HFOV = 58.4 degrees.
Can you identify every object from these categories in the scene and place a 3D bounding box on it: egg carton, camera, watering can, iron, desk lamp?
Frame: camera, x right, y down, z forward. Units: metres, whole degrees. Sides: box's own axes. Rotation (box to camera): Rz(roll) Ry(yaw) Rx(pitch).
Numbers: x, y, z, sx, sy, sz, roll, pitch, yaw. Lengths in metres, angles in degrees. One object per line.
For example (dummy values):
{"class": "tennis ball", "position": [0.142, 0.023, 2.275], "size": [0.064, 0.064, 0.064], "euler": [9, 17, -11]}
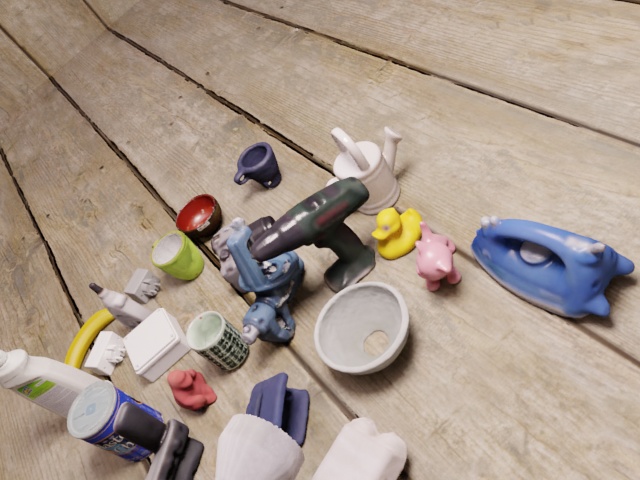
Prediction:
{"class": "egg carton", "position": [0.056, 0.337, 0.824], "size": [0.107, 0.070, 0.150], "euler": [18, 66, 40]}
{"class": "camera", "position": [-0.148, 0.012, 1.194], "size": [0.136, 0.101, 0.143], "euler": [-30, 45, 7]}
{"class": "watering can", "position": [0.082, -0.151, 1.116], "size": [0.100, 0.195, 0.173], "euler": [24, 70, 42]}
{"class": "iron", "position": [0.323, 0.014, 0.870], "size": [0.257, 0.142, 0.119], "euler": [22, 69, 42]}
{"class": "desk lamp", "position": [-0.084, 0.369, 0.781], "size": [0.117, 0.214, 0.203], "euler": [1, 56, 32]}

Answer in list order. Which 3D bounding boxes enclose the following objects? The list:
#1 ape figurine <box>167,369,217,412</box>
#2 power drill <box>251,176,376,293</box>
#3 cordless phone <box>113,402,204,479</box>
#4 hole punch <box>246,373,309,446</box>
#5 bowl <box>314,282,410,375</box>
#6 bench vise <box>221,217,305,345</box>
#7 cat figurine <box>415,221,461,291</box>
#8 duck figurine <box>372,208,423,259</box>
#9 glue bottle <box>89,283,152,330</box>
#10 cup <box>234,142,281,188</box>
{"class": "ape figurine", "position": [-0.244, 0.269, 1.050], "size": [0.076, 0.092, 0.077], "euler": [-18, 47, 18]}
{"class": "power drill", "position": [0.009, 0.004, 1.025], "size": [0.230, 0.209, 0.075], "euler": [-44, 45, -7]}
{"class": "cordless phone", "position": [-0.290, 0.355, 0.940], "size": [0.094, 0.186, 0.147], "euler": [-9, 51, 26]}
{"class": "hole punch", "position": [-0.082, 0.283, 0.938], "size": [0.101, 0.091, 0.108], "euler": [-13, 49, 23]}
{"class": "bowl", "position": [0.079, 0.157, 0.953], "size": [0.167, 0.075, 0.167], "euler": [-17, 48, 20]}
{"class": "bench vise", "position": [-0.101, 0.073, 1.029], "size": [0.121, 0.220, 0.207], "euler": [-20, 47, 17]}
{"class": "cat figurine", "position": [0.190, 0.024, 0.961], "size": [0.067, 0.118, 0.127], "euler": [-20, 47, 17]}
{"class": "duck figurine", "position": [0.138, -0.026, 1.057], "size": [0.104, 0.086, 0.077], "euler": [-45, 45, -7]}
{"class": "glue bottle", "position": [-0.421, 0.138, 1.208], "size": [0.078, 0.174, 0.037], "euler": [-6, 52, 28]}
{"class": "cup", "position": [-0.140, -0.155, 1.329], "size": [0.091, 0.095, 0.118], "euler": [28, 73, 43]}
